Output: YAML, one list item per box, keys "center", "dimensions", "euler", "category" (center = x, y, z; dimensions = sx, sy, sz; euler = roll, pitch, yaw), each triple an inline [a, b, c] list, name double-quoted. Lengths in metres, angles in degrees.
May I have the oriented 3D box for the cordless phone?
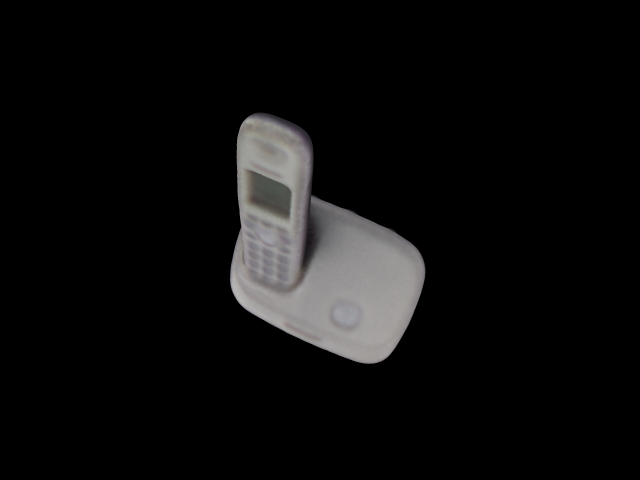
- center: [0.004, 0.001, 0.400]
  dimensions: [0.147, 0.185, 0.094]
  euler: [21, 62, 12]
  category: "cordless phone"
